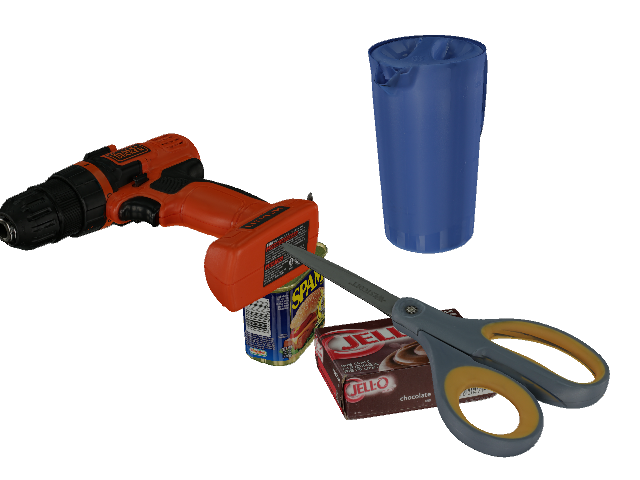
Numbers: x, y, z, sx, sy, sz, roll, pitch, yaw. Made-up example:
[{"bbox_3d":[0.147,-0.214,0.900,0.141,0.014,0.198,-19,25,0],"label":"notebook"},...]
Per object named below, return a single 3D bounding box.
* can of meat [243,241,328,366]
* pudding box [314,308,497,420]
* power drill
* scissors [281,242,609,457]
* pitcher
[{"bbox_3d":[-0.033,0.057,0.995,0.057,0.084,0.102,10,28,22],"label":"can of meat"},{"bbox_3d":[0.059,0.086,0.758,0.113,0.039,0.090,-5,18,-11],"label":"pudding box"},{"bbox_3d":[-0.110,-0.015,0.765,0.188,0.057,0.184,25,36,30],"label":"power drill"},{"bbox_3d":[0.046,0.054,0.557,0.202,0.016,0.096,16,42,23],"label":"scissors"},{"bbox_3d":[0.134,-0.117,1.259,0.149,0.243,0.145,-4,25,-2],"label":"pitcher"}]
